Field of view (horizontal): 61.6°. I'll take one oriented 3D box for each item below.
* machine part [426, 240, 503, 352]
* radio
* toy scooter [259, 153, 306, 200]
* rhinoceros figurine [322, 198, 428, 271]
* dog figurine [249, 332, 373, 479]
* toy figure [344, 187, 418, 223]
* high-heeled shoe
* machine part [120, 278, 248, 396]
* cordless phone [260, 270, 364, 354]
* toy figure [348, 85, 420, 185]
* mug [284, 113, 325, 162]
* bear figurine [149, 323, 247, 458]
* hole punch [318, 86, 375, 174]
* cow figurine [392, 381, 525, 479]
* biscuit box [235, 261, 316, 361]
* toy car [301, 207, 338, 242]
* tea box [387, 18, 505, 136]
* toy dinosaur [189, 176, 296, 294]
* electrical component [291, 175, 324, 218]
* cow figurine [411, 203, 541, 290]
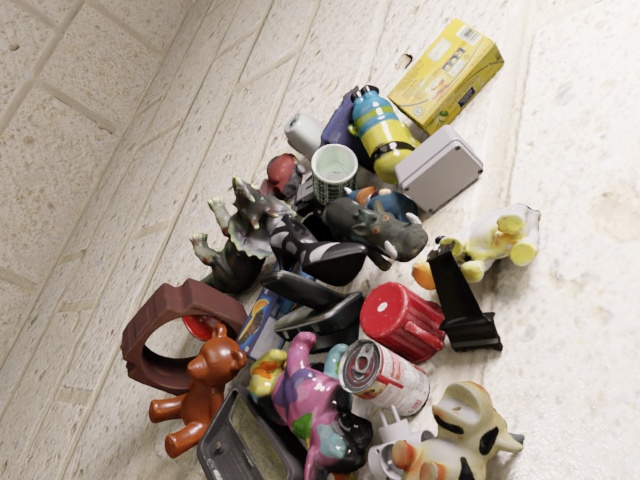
[{"bbox_3d":[0.167,0.071,0.648,0.039,0.138,0.084,-25,7,-38],"label":"machine part"},{"bbox_3d":[-0.096,0.329,0.790,0.131,0.073,0.230,-56,32,-1],"label":"radio"},{"bbox_3d":[-0.081,-0.100,1.143,0.135,0.075,0.184,19,81,56],"label":"toy scooter"},{"bbox_3d":[0.081,-0.017,0.782,0.073,0.112,0.191,-47,39,-13],"label":"rhinoceros figurine"},{"bbox_3d":[-0.015,0.247,0.733,0.191,0.108,0.219,-36,41,27],"label":"dog figurine"},{"bbox_3d":[0.095,-0.055,0.892,0.155,0.058,0.064,21,103,53],"label":"toy figure"},{"bbox_3d":[-0.002,-0.003,0.844,0.249,0.086,0.145,-22,53,48],"label":"high-heeled shoe"},{"bbox_3d":[-0.242,0.181,0.988,0.201,0.201,0.087,-48,33,12],"label":"machine part"},{"bbox_3d":[-0.036,0.101,0.812,0.147,0.184,0.089,-20,52,42],"label":"cordless phone"},{"bbox_3d":[0.102,-0.175,0.907,0.082,0.089,0.180,-37,73,47],"label":"toy figure"},{"bbox_3d":[-0.029,-0.221,1.150,0.110,0.107,0.081,1,61,50],"label":"mug"},{"bbox_3d":[-0.202,0.249,0.908,0.120,0.132,0.195,44,129,39],"label":"bear figurine"},{"bbox_3d":[0.077,-0.196,0.994,0.092,0.115,0.142,32,89,49],"label":"hole punch"},{"bbox_3d":[0.135,0.241,0.549,0.086,0.127,0.194,10,85,56],"label":"cow figurine"},{"bbox_3d":[-0.075,0.118,0.959,0.063,0.059,0.202,10,70,55],"label":"biscuit box"},{"bbox_3d":[0.022,-0.005,0.947,0.073,0.056,0.202,-53,34,-7],"label":"toy car"},{"bbox_3d":[0.208,-0.266,0.895,0.169,0.068,0.098,-47,57,14],"label":"tea box"},{"bbox_3d":[-0.169,0.030,1.093,0.192,0.131,0.404,55,135,34],"label":"toy dinosaur"},{"bbox_3d":[0.002,-0.095,1.057,0.119,0.047,0.075,-23,46,42],"label":"electrical component"},{"bbox_3d":[0.198,0.007,0.691,0.167,0.068,0.098,-26,7,36],"label":"cow figurine"}]
